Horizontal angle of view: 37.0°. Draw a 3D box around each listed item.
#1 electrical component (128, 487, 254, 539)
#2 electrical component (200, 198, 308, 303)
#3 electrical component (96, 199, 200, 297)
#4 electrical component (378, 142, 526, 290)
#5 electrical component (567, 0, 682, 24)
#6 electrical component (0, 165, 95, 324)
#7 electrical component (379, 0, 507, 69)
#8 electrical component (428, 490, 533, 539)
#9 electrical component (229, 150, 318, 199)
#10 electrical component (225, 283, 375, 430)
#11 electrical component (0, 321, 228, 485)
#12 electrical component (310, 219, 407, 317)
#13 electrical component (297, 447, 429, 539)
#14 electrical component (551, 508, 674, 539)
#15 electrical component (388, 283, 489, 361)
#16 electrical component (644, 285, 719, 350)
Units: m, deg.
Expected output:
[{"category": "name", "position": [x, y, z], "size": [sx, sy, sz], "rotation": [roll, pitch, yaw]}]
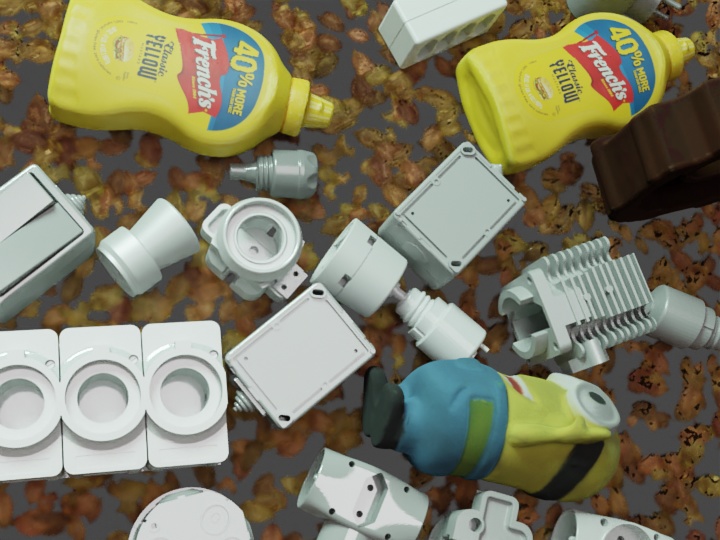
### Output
[{"category": "electrical component", "position": [-0.106, 0.177, 0.678], "size": [0.080, 0.051, 0.080], "rotation": [3, 75, -13]}, {"category": "electrical component", "position": [-0.071, -0.016, 0.732], "size": [0.078, 0.057, 0.058], "rotation": [41, 71, -1]}, {"category": "electrical component", "position": [-0.142, -0.015, 0.721], "size": [0.055, 0.045, 0.045], "rotation": [-39, 88, -19]}, {"category": "electrical component", "position": [0.068, -0.041, 0.770], "size": [0.062, 0.061, 0.096], "rotation": [45, 70, 1]}, {"category": "electrical component", "position": [0.213, -0.219, 0.842], "size": [0.079, 0.077, 0.043], "rotation": [27, 72, -7]}, {"category": "electrical component", "position": [-0.216, -0.021, 0.696], "size": [0.096, 0.061, 0.061], "rotation": [-41, 88, -19]}, {"category": "electrical component", "position": [0.053, -0.208, 0.816], "size": [0.083, 0.047, 0.075], "rotation": [-27, 84, -18]}, {"category": "electrical component", "position": [0.077, 0.188, 0.717], "size": [0.058, 0.057, 0.078], "rotation": [17, 73, -9]}, {"category": "electrical component", "position": [-0.062, -0.068, 0.760], "size": [0.061, 0.035, 0.035], "rotation": [2, 76, -11]}, {"category": "electrical component", "position": [-0.047, 0.063, 0.720], "size": [0.096, 0.061, 0.061], "rotation": [-39, 87, -12]}, {"category": "electrical component", "position": [-0.163, 0.084, 0.682], "size": [0.150, 0.061, 0.089], "rotation": [-2, 77, -14]}, {"category": "electrical component", "position": [0.000, 0.000, 0.748], "size": [0.047, 0.055, 0.055], "rotation": [36, 71, -7]}, {"category": "electrical component", "position": [-0.005, 0.169, 0.709], "size": [0.077, 0.043, 0.079], "rotation": [26, 72, -6]}, {"category": "electrical component", "position": [0.172, 0.213, 0.740], "size": [0.077, 0.044, 0.079], "rotation": [18, 73, -9]}, {"category": "electrical component", "position": [0.053, 0.039, 0.757], "size": [0.078, 0.040, 0.040], "rotation": [41, 71, -1]}, {"category": "electrical component", "position": [0.247, 0.040, 0.804], "size": [0.078, 0.040, 0.040], "rotation": [21, 72, -7]}]
